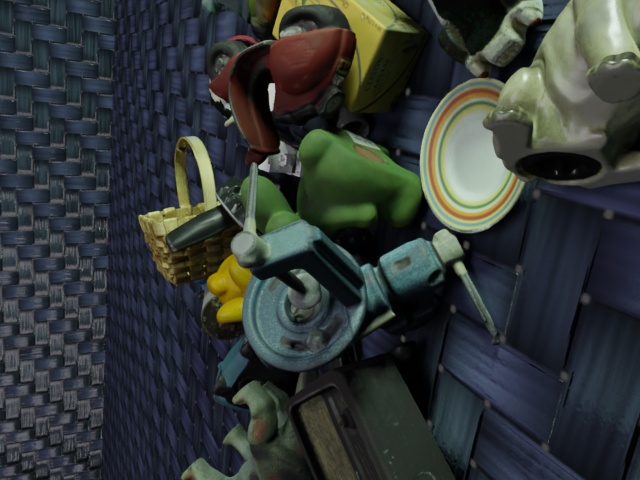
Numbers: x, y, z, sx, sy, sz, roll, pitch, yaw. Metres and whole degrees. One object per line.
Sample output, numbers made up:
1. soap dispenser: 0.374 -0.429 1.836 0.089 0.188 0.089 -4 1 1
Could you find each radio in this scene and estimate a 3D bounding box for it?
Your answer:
1. radio: 0.061 0.235 0.520 0.230 0.073 0.131 62 141 21

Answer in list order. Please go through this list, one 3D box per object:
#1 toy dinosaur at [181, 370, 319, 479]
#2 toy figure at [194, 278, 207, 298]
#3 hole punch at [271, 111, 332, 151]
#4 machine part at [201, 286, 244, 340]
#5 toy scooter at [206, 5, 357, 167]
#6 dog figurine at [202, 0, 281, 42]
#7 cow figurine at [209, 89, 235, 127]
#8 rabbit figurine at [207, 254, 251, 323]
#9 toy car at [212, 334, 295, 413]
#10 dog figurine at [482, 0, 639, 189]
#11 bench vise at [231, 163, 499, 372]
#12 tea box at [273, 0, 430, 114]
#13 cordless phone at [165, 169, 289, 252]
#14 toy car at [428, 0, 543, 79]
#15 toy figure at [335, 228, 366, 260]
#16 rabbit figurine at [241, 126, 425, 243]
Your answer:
1. toy dinosaur: -0.055 0.304 0.713 0.192 0.131 0.404 42 127 15
2. toy figure: -0.222 0.021 1.057 0.082 0.089 0.180 -10 92 30
3. hole punch: -0.027 -0.157 0.653 0.092 0.116 0.142 -55 5 5
4. machine part: -0.158 0.108 0.896 0.243 0.079 0.079 -145 58 -77
5. toy scooter: -0.041 -0.147 0.544 0.184 0.075 0.135 -5 90 36
6. dog figurine: -0.078 -0.380 0.767 0.219 0.108 0.191 29 113 53
7. cow figurine: -0.146 -0.237 0.923 0.167 0.068 0.098 61 140 40
8. rabbit figurine: -0.061 0.064 0.723 0.173 0.162 0.121 19 95 41
9. toy car: -0.094 0.179 0.811 0.103 0.109 0.161 -99 31 -58
10. dog figurine: 0.179 -0.141 0.334 0.172 0.121 0.190 -20 56 63
11. bench vise: 0.015 0.038 0.459 0.224 0.240 0.129 -18 61 17
12. tea box: 0.026 -0.223 0.582 0.170 0.068 0.098 50 135 31
13. cordless phone: -0.136 -0.024 0.787 0.147 0.184 0.088 45 161 52
14. toy car: 0.122 -0.226 0.457 0.073 0.056 0.202 -46 53 44
15. toy figure: 0.000 -0.001 0.682 0.064 0.058 0.155 56 156 -20
16. rabbit figurine: 0.003 -0.021 0.557 0.121 0.159 0.170 48 120 38
